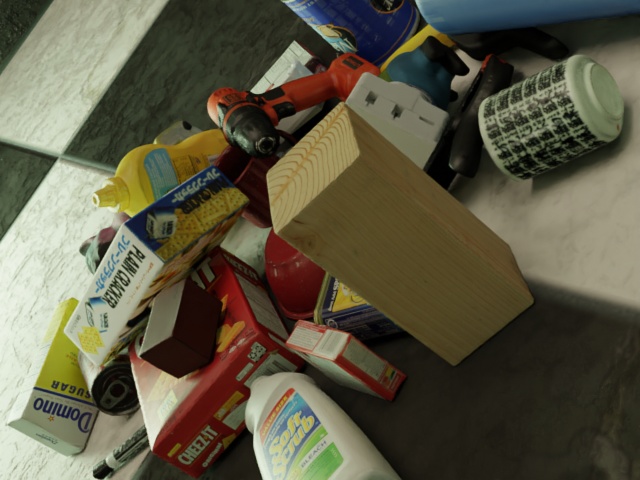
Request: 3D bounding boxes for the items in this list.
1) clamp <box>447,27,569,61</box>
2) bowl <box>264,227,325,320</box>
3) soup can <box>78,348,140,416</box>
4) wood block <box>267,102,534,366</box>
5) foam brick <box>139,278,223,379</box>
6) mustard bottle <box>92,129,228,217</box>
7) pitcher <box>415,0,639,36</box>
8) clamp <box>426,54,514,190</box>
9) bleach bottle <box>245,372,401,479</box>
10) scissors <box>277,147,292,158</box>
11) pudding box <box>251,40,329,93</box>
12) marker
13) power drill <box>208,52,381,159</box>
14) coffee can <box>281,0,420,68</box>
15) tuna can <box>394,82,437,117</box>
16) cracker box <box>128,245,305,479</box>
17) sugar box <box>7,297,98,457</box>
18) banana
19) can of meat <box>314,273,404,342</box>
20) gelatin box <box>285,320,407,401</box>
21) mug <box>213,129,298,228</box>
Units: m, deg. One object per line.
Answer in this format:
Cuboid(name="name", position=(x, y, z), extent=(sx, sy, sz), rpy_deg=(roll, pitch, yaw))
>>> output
Cuboid(name="clamp", position=(0.196, -0.214, 1.073), extent=(0.172, 0.039, 0.120), rpy_deg=(-16, 40, 44))
Cuboid(name="bowl", position=(-0.007, 0.001, 1.111), extent=(0.162, 0.055, 0.162), rpy_deg=(-36, 33, 28))
Cuboid(name="soup can", position=(-0.248, 0.157, 1.275), extent=(0.068, 0.068, 0.102), rpy_deg=(-52, 28, 2))
Cuboid(name="wood block", position=(0.064, -0.001, 0.852), extent=(0.091, 0.205, 0.090), rpy_deg=(-42, 30, 20))
Cuboid(name="foam brick", position=(-0.136, 0.088, 1.053), extent=(0.053, 0.051, 0.078), rpy_deg=(-30, 35, 34))
Cuboid(name="mustard bottle", position=(-0.185, -0.069, 1.271), extent=(0.191, 0.096, 0.058), rpy_deg=(-19, 5, -39))
Cuboid(name="pitcher", position=(0.212, -0.261, 0.977), extent=(0.243, 0.149, 0.145), rpy_deg=(-1, 72, 45))
Cuboid(name="clamp", position=(0.137, -0.099, 0.990), extent=(0.209, 0.036, 0.165), rpy_deg=(-61, 4, -23))
Cuboid(name="bleach bottle", position=(-0.015, 0.184, 0.913), extent=(0.102, 0.068, 0.251), rpy_deg=(-52, 26, -1))
Cuboid(name="scissors", position=(-0.058, -0.103, 1.341), extent=(0.202, 0.016, 0.096), rpy_deg=(-44, 30, 14))
Cuboid(name="pudding box", position=(-0.045, -0.204, 1.412), extent=(0.113, 0.039, 0.090), rpy_deg=(-47, 29, 7))
Cuboid(name="marker", position=(-0.212, 0.231, 1.190), extent=(0.121, 0.020, 0.020), rpy_deg=(-41, 31, 21))
Cuboid(name="power drill", position=(-0.024, -0.153, 1.206), extent=(0.187, 0.057, 0.185), rpy_deg=(-18, 27, -13))
Cuboid(name="coffee can", position=(0.036, -0.281, 1.273), extent=(0.103, 0.140, 0.103), rpy_deg=(-36, 32, 27))
Cuboid(name="tuna can", position=(0.076, -0.110, 1.053), extent=(0.086, 0.086, 0.033), rpy_deg=(-38, 7, 24))
Cuboid(name="cracker box", position=(-0.118, 0.120, 1.122), extent=(0.164, 0.072, 0.214), rpy_deg=(-48, 28, 7))
Cuboid(name="sugar box", position=(-0.312, 0.169, 1.328), extent=(0.048, 0.093, 0.176), rpy_deg=(-27, 38, 40))
Cuboid(name="banana", position=(0.144, -0.240, 1.184), extent=(0.198, 0.037, 0.069), rpy_deg=(-42, 12, 16))
Cuboid(name="can of meat", position=(0.050, 0.043, 0.979), extent=(0.084, 0.057, 0.102), rpy_deg=(-19, 43, 43))
Cuboid(name="gelatin box", position=(0.021, 0.104, 0.935), extent=(0.089, 0.073, 0.030), rpy_deg=(7, 63, 59))
Cuboid(name="mug", position=(-0.068, -0.076, 1.257), extent=(0.117, 0.081, 0.093), rpy_deg=(-52, 28, 1))
